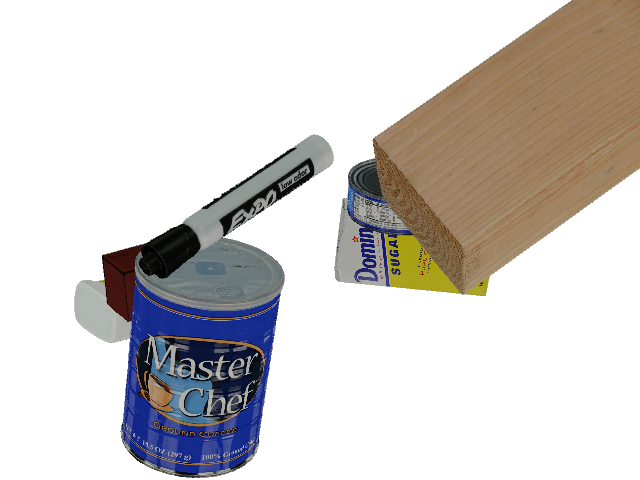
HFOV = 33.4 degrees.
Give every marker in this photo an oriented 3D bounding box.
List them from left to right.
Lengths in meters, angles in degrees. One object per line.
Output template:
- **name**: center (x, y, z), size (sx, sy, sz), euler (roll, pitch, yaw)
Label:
- **marker**: center (-0.040, -0.017, 0.523), size (0.120, 0.020, 0.020), euler (-36, 22, -33)

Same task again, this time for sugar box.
- **sugar box**: center (0.107, 0.008, 1.222), size (0.176, 0.093, 0.048), euler (4, 23, -3)

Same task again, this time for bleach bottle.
- **bleach bottle**: center (-0.206, 0.077, 1.475), size (0.250, 0.068, 0.103), euler (-11, 27, -43)

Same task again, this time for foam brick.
- **foam brick**: center (-0.160, 0.035, 1.010), size (0.078, 0.051, 0.053), euler (-16, 25, -30)

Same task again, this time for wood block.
- **wood block**: center (0.143, -0.071, 0.662), size (0.206, 0.091, 0.090), euler (-35, -22, -7)

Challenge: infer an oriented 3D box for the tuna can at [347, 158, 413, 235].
- **tuna can**: center (0.065, -0.037, 0.883), size (0.086, 0.034, 0.086), euler (2, 28, -1)

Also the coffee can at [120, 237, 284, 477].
- **coffee can**: center (-0.085, 0.080, 0.758), size (0.102, 0.140, 0.103), euler (8, 24, -4)
